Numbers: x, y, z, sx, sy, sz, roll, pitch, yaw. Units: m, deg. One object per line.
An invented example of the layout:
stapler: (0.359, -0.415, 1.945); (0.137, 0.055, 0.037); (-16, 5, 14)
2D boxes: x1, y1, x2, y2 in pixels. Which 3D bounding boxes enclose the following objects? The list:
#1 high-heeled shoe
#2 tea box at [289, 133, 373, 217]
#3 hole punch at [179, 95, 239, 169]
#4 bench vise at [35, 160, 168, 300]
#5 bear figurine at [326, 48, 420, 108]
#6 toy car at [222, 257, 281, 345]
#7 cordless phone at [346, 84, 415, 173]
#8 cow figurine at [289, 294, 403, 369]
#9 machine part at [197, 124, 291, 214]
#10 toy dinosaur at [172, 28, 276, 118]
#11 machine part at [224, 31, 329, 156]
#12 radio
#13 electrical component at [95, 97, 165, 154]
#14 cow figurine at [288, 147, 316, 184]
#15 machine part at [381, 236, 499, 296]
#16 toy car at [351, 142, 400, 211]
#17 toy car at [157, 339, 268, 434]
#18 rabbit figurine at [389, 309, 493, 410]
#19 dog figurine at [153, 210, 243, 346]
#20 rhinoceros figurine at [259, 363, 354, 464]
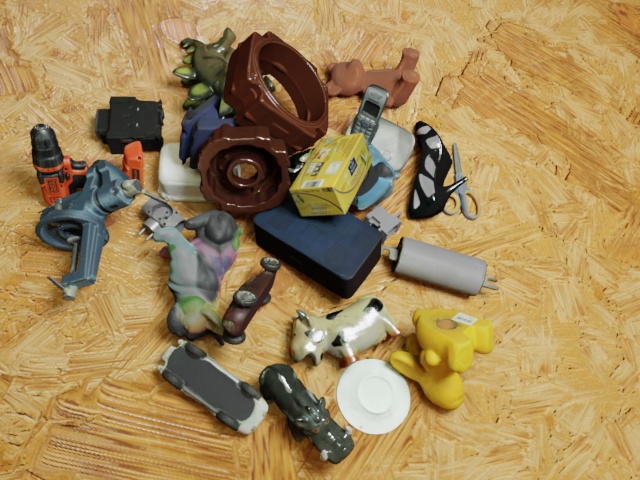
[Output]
high-heeled shoe: (0.220, -0.153, 1.176); (0.145, 0.086, 0.249); (-32, 47, 11)
tea box: (0.024, -0.123, 1.004); (0.098, 0.068, 0.170); (0, 42, 31)
hole punch: (-0.201, -0.192, 1.013); (0.092, 0.142, 0.116); (36, 51, 6)
bench vise: (-0.402, -0.013, 0.937); (0.224, 0.128, 0.241); (-12, 59, 11)
bear figurine: (0.117, -0.378, 1.231); (0.196, 0.132, 0.120); (16, 55, -7)
toy car: (-0.117, 0.096, 0.919); (0.053, 0.089, 0.202); (18, 26, 5)
cordless phone: (0.137, -0.236, 1.124); (0.147, 0.184, 0.089); (28, 57, 6)
cow figurine: (0.033, 0.160, 0.955); (0.195, 0.085, 0.127); (-26, 75, -18)
machine part: (-0.137, -0.128, 0.977); (0.179, 0.179, 0.056); (1, 40, -8)
toy dinosaur: (-0.188, -0.320, 1.156); (0.198, 0.105, 0.472); (-37, 60, -18)
machine part: (-0.076, -0.280, 1.025); (0.201, 0.087, 0.201); (28, 48, -35)
radio: (-0.002, -0.003, 1.018); (0.230, 0.073, 0.131); (31, 60, 21)
electrical component: (-0.394, -0.237, 1.115); (0.134, 0.058, 0.115); (-3, 61, -11)
cow figurine: (-0.066, -0.127, 1.084); (0.167, 0.098, 0.068); (-30, 77, -22)
machine part: (0.231, 0.051, 1.047); (0.243, 0.079, 0.079); (16, 61, 1)
toy car: (0.099, -0.132, 1.112); (0.109, 0.103, 0.162); (-41, 57, 20)
toy car: (-0.180, 0.243, 0.895); (0.202, 0.056, 0.073); (33, 69, 10)
rabbit figurine: (0.203, 0.212, 0.923); (0.163, 0.173, 0.122); (9, 26, 33)
dog figurine: (-0.197, 0.073, 0.956); (0.191, 0.108, 0.219); (-23, 72, -22)
rhinoceros figurine: (-0.021, 0.275, 0.870); (0.073, 0.112, 0.190); (-34, 64, -25)
